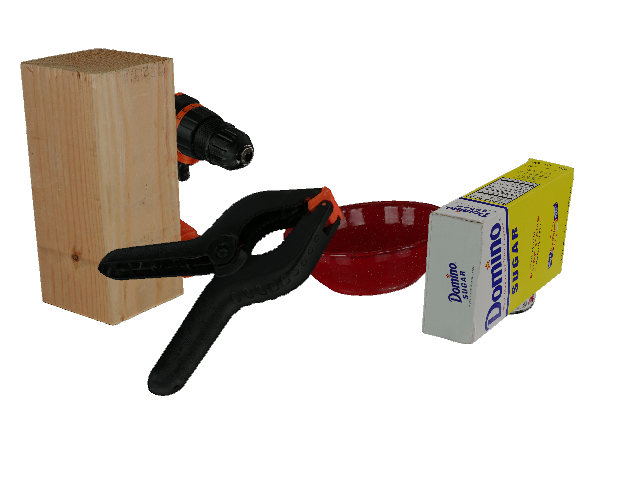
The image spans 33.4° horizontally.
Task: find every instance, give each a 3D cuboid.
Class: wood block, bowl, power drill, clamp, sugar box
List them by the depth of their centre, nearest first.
[{"bbox_3d":[-0.061,0.026,0.704,0.171,0.120,0.039,-25,-29,7],"label":"clamp"},{"bbox_3d":[0.135,0.004,0.793,0.048,0.093,0.175,13,23,28],"label":"sugar box"},{"bbox_3d":[-0.179,-0.048,0.887,0.091,0.206,0.090,14,24,33],"label":"wood block"},{"bbox_3d":[0.048,0.011,1.012,0.162,0.055,0.162,-7,18,2],"label":"bowl"},{"bbox_3d":[-0.142,-0.059,1.102,0.185,0.188,0.057,29,38,33],"label":"power drill"}]

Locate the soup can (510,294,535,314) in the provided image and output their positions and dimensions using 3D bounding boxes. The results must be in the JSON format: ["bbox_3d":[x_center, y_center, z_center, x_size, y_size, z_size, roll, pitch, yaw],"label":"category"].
[{"bbox_3d":[0.210,0.022,1.184,0.068,0.102,0.068,0,32,0],"label":"soup can"}]
